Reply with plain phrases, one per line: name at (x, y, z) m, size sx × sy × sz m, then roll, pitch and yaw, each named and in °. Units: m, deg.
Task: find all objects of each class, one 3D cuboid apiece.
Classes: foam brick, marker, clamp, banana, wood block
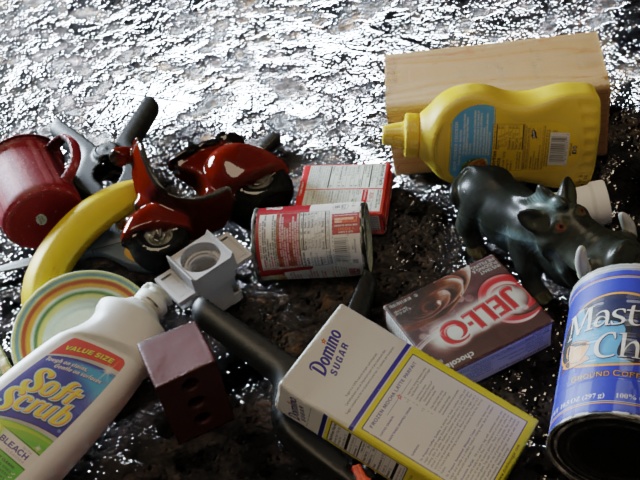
foam brick at (-0.108, 0.116, 0.869) m, size 0.053 × 0.078 × 0.051 m, roll -23°, pitch 44°, yaw -11°
marker at (-0.080, -0.071, 1.089) m, size 0.020 × 0.020 × 0.121 m, roll 23°, pitch 55°, yaw 31°
clamp at (-0.213, -0.090, 1.125) m, size 0.120 × 0.039 × 0.171 m, roll -25°, pitch 50°, yaw -4°
banana at (-0.231, 0.014, 1.010) m, size 0.069 × 0.037 × 0.197 m, roll 25°, pitch 64°, yaw -4°
wood block at (0.170, -0.132, 1.042) m, size 0.206 × 0.091 × 0.090 m, roll -5°, pitch 45°, yaw 8°
clamp at (0.007, 0.109, 0.866) m, size 0.164 × 0.036 × 0.210 m, roll -16°, pitch 54°, yaw -21°

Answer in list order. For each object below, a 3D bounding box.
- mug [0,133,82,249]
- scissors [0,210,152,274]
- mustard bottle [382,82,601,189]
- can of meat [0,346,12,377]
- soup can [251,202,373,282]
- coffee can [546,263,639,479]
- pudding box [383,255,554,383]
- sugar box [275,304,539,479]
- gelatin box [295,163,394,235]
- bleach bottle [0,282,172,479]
mug at (-0.278, -0.054, 1.059) m, size 0.117 × 0.093 × 0.082 m, roll -45°, pitch 51°, yaw 11°
scissors at (-0.219, 0.019, 1.034) m, size 0.201 × 0.016 × 0.096 m, roll -25°, pitch 47°, yaw -10°
mustard bottle at (0.153, -0.095, 0.972) m, size 0.191 × 0.096 × 0.058 m, roll 0°, pitch 34°, yaw 2°
can of meat at (-0.310, 0.123, 0.924) m, size 0.083 × 0.057 × 0.102 m, roll -27°, pitch 47°, yaw -18°
soup can at (-0.006, 0.001, 0.966) m, size 0.102 × 0.068 × 0.068 m, roll -4°, pitch 45°, yaw 8°
coffee can at (0.228, 0.102, 0.788) m, size 0.103 × 0.103 × 0.140 m, roll 6°, pitch 48°, yaw 18°
pudding box at (0.123, 0.071, 0.888) m, size 0.113 × 0.039 × 0.090 m, roll -26°, pitch 46°, yaw -13°
sugar box at (0.064, 0.132, 0.805) m, size 0.176 × 0.048 × 0.093 m, roll 29°, pitch 55°, yaw 16°
gelatin box at (0.023, -0.039, 1.026) m, size 0.089 × 0.030 × 0.073 m, roll 0°, pitch 44°, yaw 12°
bleach bottle at (-0.217, 0.127, 0.874) m, size 0.103 × 0.068 × 0.250 m, roll 33°, pitch 61°, yaw 14°
